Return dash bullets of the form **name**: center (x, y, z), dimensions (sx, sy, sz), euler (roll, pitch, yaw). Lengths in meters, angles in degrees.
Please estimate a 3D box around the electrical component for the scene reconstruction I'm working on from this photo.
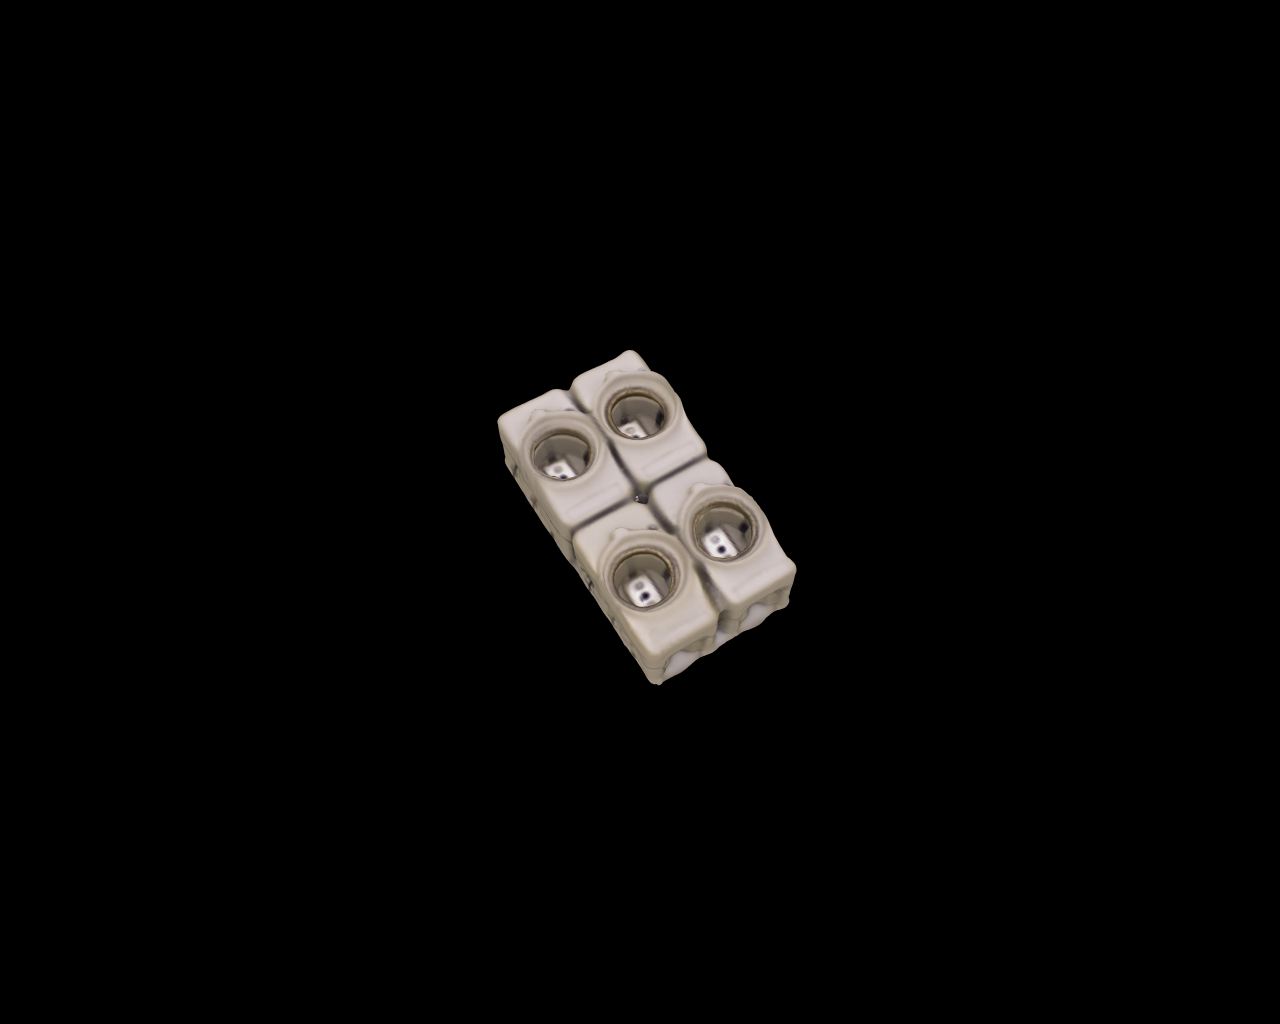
- **electrical component**: center (0.001, -0.003, 0.650), dimensions (0.105, 0.186, 0.060), euler (-29, -24, -14)
